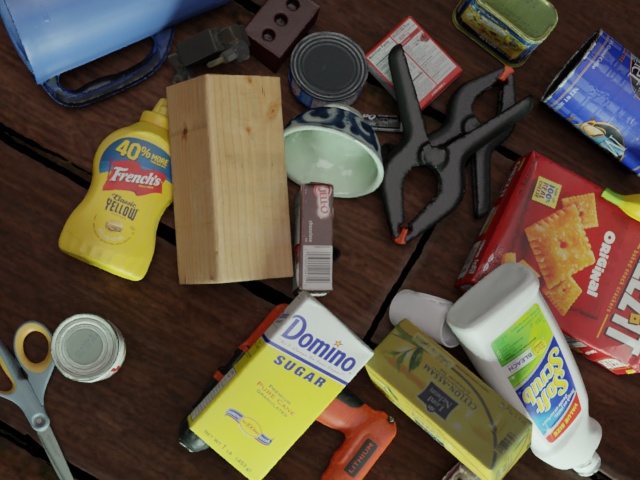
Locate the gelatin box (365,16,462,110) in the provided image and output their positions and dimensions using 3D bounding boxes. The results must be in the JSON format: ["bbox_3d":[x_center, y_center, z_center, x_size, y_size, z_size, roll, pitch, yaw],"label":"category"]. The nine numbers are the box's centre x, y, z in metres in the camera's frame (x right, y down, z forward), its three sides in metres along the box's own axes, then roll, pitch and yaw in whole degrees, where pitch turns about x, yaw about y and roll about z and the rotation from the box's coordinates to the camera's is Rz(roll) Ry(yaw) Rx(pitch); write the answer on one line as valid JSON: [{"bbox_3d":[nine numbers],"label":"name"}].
[{"bbox_3d":[0.102,-0.194,1.193,0.073,0.030,0.089,-44,88,-9],"label":"gelatin box"}]

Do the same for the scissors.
[{"bbox_3d":[-0.280,0.169,1.107,0.096,0.016,0.202,-41,89,-10],"label":"scissors"}]

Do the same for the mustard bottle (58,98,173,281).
[{"bbox_3d":[-0.196,-0.060,1.125,0.096,0.058,0.191,22,80,-6],"label":"mustard bottle"}]

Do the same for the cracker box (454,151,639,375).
[{"bbox_3d":[0.280,0.026,1.165,0.213,0.072,0.164,28,80,-3],"label":"cracker box"}]

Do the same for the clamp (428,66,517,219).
[{"bbox_3d":[0.158,-0.121,1.187,0.120,0.039,0.171,23,82,-7],"label":"clamp"}]

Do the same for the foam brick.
[{"bbox_3d":[-0.044,-0.234,1.169,0.053,0.051,0.078,36,80,-1],"label":"foam brick"}]

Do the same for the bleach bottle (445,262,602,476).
[{"bbox_3d":[0.233,0.148,1.114,0.102,0.068,0.250,-39,114,-7],"label":"bleach bottle"}]

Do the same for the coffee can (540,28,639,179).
[{"bbox_3d":[0.330,-0.150,1.178,0.140,0.103,0.102,38,80,-1],"label":"coffee can"}]

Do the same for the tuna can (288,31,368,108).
[{"bbox_3d":[0.008,-0.183,1.169,0.086,0.034,0.086,3,69,-7],"label":"tuna can"}]

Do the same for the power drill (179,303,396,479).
[{"bbox_3d":[-0.029,0.188,1.114,0.187,0.057,0.184,40,83,-2],"label":"power drill"}]

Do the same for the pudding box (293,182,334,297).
[{"bbox_3d":[-0.007,0.001,1.124,0.039,0.090,0.113,3,83,-4],"label":"pudding box"}]

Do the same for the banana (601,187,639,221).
[{"bbox_3d":[0.396,-0.047,1.162,0.197,0.037,0.070,-10,59,-34],"label":"banana"}]

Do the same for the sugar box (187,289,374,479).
[{"bbox_3d":[-0.039,0.145,1.060,0.093,0.048,0.176,42,90,-11],"label":"sugar box"}]

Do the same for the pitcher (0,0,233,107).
[{"bbox_3d":[-0.211,-0.255,1.123,0.242,0.149,0.145,-22,71,-12],"label":"pitcher"}]

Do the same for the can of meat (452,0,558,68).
[{"bbox_3d":[0.206,-0.248,1.185,0.102,0.084,0.057,37,80,-1],"label":"can of meat"}]

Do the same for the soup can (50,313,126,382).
[{"bbox_3d":[-0.233,0.109,1.077,0.068,0.102,0.068,1,83,-7],"label":"soup can"}]

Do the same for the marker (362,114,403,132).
[{"bbox_3d":[0.043,-0.131,1.183,0.121,0.020,0.020,2,82,-6],"label":"marker"}]

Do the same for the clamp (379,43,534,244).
[{"bbox_3d":[0.113,-0.099,1.148,0.164,0.036,0.210,28,89,0],"label":"clamp"}]

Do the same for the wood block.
[{"bbox_3d":[-0.094,-0.060,1.097,0.090,0.091,0.206,-4,90,-36],"label":"wood block"}]
